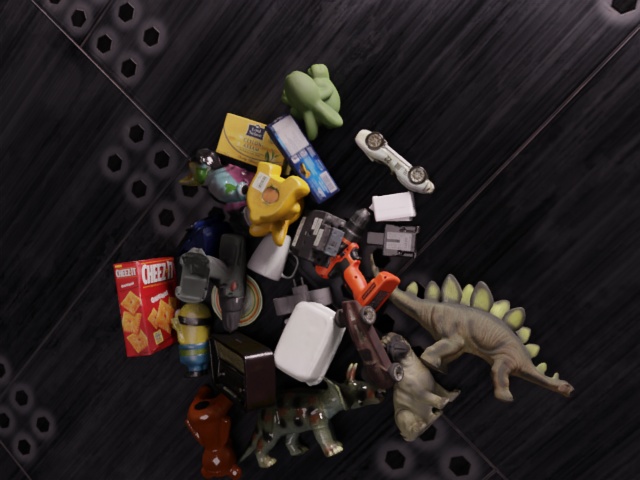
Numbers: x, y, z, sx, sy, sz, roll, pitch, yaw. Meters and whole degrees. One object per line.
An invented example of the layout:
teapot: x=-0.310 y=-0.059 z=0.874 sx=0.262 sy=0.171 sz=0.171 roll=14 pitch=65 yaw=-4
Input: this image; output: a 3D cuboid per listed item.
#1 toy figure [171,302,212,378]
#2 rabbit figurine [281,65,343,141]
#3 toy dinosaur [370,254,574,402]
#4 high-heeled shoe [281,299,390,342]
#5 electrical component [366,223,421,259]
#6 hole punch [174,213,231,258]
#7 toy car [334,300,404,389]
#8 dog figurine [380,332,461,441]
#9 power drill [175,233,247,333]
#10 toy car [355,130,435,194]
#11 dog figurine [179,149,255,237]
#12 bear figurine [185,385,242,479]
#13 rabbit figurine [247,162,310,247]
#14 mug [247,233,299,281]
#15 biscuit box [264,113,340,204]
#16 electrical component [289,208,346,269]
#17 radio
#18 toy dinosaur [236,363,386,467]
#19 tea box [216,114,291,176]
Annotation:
toy figure: x=-0.299 y=0.239 z=1.297 sx=0.089 sy=0.082 sz=0.180 roll=-9 pitch=84 yaw=3
rabbit figurine: x=-0.027 y=-0.291 z=1.142 sx=0.121 sy=0.170 sz=0.159 roll=-26 pitch=84 yaw=17
toy dinosaur: x=0.286 y=0.180 z=1.091 sx=0.472 sy=0.105 sz=0.198 roll=25 pitch=80 yaw=16
high-heeled shoe: x=0.031 y=0.167 z=1.214 sx=0.249 sy=0.086 sz=0.145 roll=-36 pitch=49 yaw=-3
electrical component: x=0.157 y=-0.001 z=1.164 sx=0.119 sy=0.048 sz=0.074 roll=9 pitch=94 yaw=15
hole punch: x=-0.260 y=0.010 z=1.252 sx=0.092 sy=0.142 sz=0.115 roll=41 pitch=117 yaw=13
toy car: x=0.095 y=0.214 z=1.087 sx=0.089 sy=0.053 sz=0.202 roll=-12 pitch=109 yaw=47
dog figurine: x=0.176 y=0.313 z=1.156 sx=0.191 sy=0.121 sz=0.172 roll=42 pitch=100 yaw=25
power drill: x=-0.224 y=0.098 z=1.178 sx=0.086 sy=0.207 sz=0.232 roll=6 pitch=89 yaw=26
toy car: x=0.160 y=-0.163 z=1.141 sx=0.202 sy=0.073 sz=0.056 roll=42 pitch=99 yaw=12
dog figurine: x=-0.220 y=-0.112 z=1.243 sx=0.219 sy=0.108 sz=0.191 roll=17 pitch=131 yaw=33
bear figurine: x=-0.241 y=0.462 z=1.284 sx=0.120 sy=0.132 sz=0.195 roll=-10 pitch=108 yaw=22
rabbit figurine: x=-0.081 y=-0.069 z=1.164 sx=0.122 sy=0.173 sz=0.162 roll=20 pitch=92 yaw=16
mug: x=-0.099 y=0.035 z=1.228 sx=0.110 sy=0.081 sz=0.107 roll=23 pitch=92 yaw=10
biscuit box: x=-0.038 y=-0.174 z=1.162 sx=0.059 sy=0.063 sz=0.202 roll=-35 pitch=109 yaw=-5
electrical component: x=-0.002 y=-0.004 z=1.164 sx=0.058 sy=0.134 sz=0.115 roll=21 pitch=90 yaw=-29
radio: x=-0.177 y=0.288 z=1.198 sx=0.230 sy=0.073 sz=0.131 roll=6 pitch=100 yaw=61
toy dinosaur: x=-0.056 y=0.395 z=1.215 sx=0.405 sy=0.131 sz=0.192 roll=-19 pitch=75 yaw=21
tea box: x=-0.141 y=-0.218 z=1.234 sx=0.170 sy=0.068 sz=0.098 roll=19 pitch=98 yaw=16
